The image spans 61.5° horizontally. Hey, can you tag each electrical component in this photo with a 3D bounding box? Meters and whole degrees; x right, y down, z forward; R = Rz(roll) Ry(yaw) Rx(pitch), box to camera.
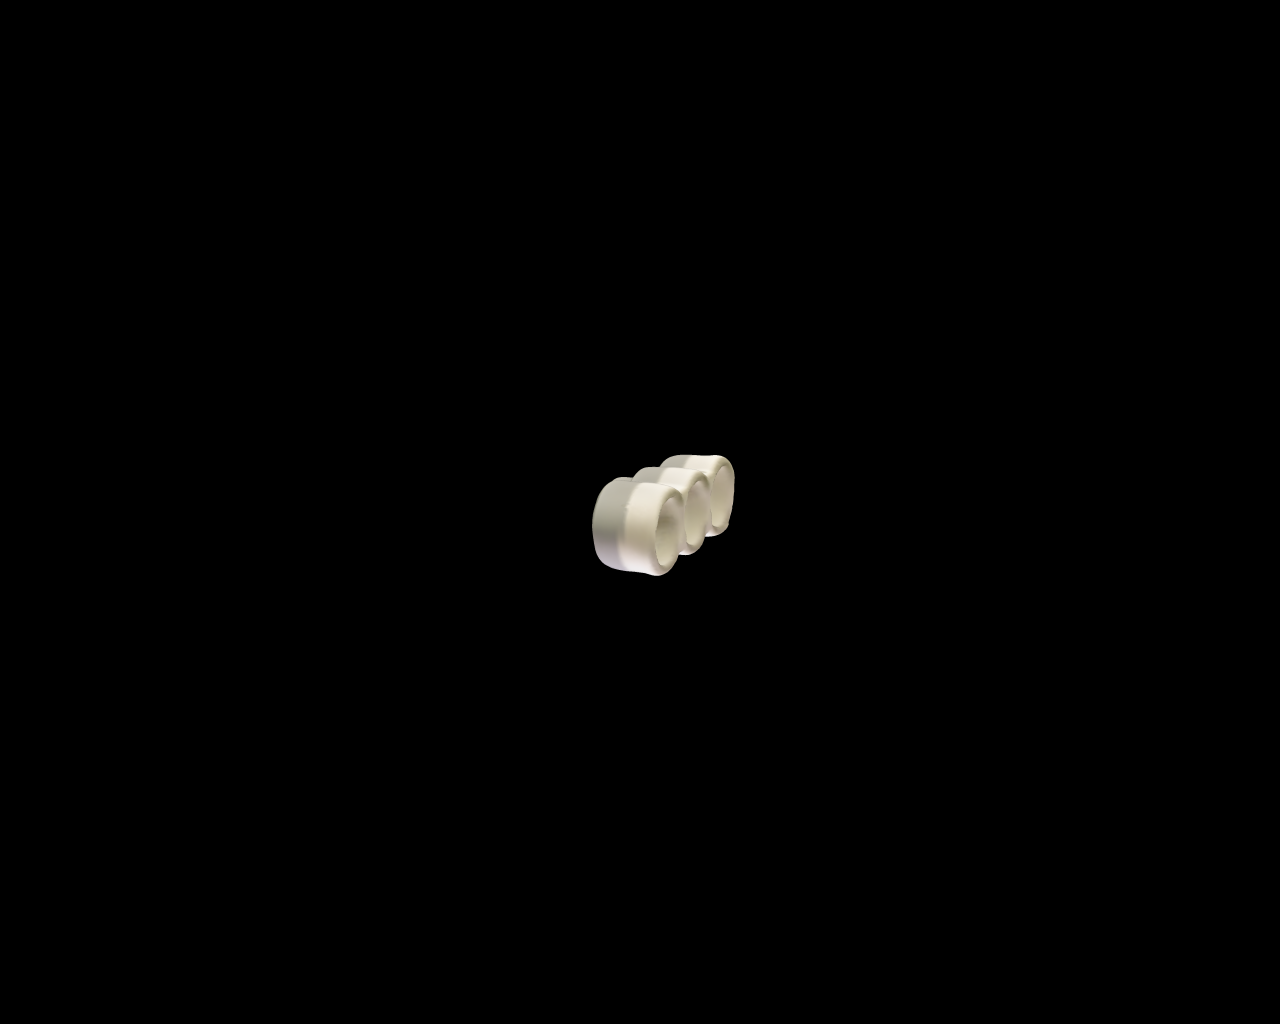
[{"bbox_3d":[0.001,-0.003,0.650,0.074,0.052,0.138,6,15,23],"label":"electrical component"}]
